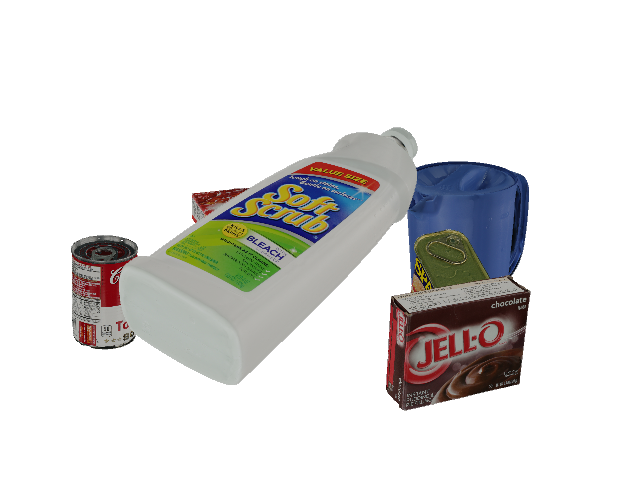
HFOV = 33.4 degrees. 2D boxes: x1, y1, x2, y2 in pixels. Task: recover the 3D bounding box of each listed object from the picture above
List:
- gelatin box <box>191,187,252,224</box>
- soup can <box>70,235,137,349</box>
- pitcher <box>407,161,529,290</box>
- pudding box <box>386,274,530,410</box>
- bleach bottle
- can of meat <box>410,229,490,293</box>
[{"bbox_3d":[-0.068,-0.024,0.993,0.089,0.030,0.073,-6,25,-19],"label":"gelatin box"},{"bbox_3d":[-0.226,0.054,1.116,0.068,0.102,0.068,4,22,-2],"label":"soup can"},{"bbox_3d":[0.179,0.029,1.310,0.149,0.243,0.145,1,22,9],"label":"pitcher"},{"bbox_3d":[0.111,0.082,0.866,0.113,0.090,0.039,-10,29,-22],"label":"pudding box"},{"bbox_3d":[-0.016,-0.011,0.730,0.103,0.068,0.250,26,46,23],"label":"bleach bottle"},{"bbox_3d":[0.129,0.055,1.069,0.057,0.102,0.084,-12,-41,-13],"label":"can of meat"}]
